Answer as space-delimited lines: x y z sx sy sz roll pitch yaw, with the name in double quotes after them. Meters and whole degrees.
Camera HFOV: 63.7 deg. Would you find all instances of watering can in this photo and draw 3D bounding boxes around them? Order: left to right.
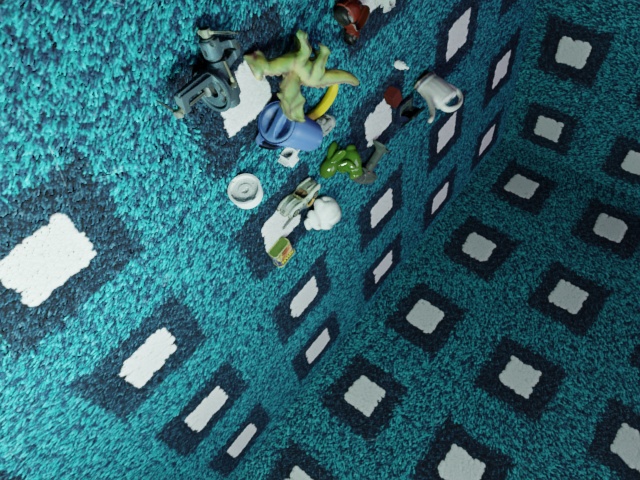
0.523 -0.658 2.352 0.353 0.226 0.102 -37 165 -39 "watering can"

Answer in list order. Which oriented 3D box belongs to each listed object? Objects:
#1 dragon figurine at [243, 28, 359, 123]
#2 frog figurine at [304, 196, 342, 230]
-0.047 -0.465 1.527 0.407 0.123 0.243 23 89 -41 "dragon figurine"
0.007 -0.108 2.139 0.161 0.122 0.136 -21 104 -40 "frog figurine"
